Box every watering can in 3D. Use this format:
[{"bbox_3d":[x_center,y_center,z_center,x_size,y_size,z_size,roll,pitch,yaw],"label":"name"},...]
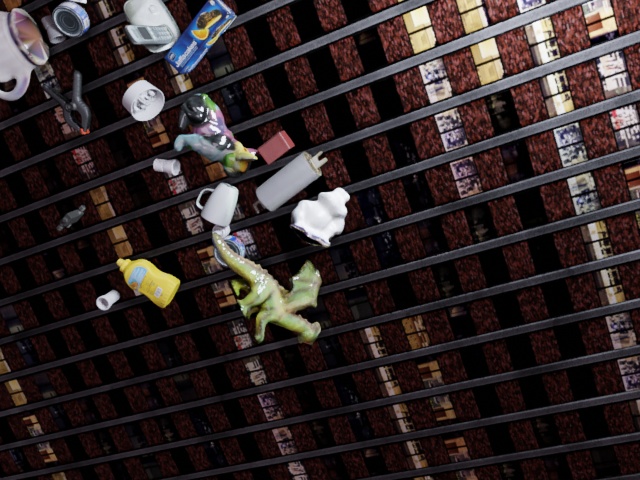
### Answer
[{"bbox_3d":[-0.870,-0.556,1.385,0.223,0.105,0.345,-17,101,14],"label":"watering can"}]

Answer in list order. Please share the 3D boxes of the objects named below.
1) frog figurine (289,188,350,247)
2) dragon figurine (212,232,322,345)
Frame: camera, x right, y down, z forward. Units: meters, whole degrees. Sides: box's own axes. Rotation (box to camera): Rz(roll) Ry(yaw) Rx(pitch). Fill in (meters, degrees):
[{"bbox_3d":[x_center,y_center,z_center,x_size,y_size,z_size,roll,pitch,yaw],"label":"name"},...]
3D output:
[{"bbox_3d":[0.004,-0.068,1.353,0.138,0.121,0.161,26,73,12],"label":"frog figurine"},{"bbox_3d":[-0.117,0.129,1.427,0.243,0.123,0.406,-22,104,-4],"label":"dragon figurine"}]
